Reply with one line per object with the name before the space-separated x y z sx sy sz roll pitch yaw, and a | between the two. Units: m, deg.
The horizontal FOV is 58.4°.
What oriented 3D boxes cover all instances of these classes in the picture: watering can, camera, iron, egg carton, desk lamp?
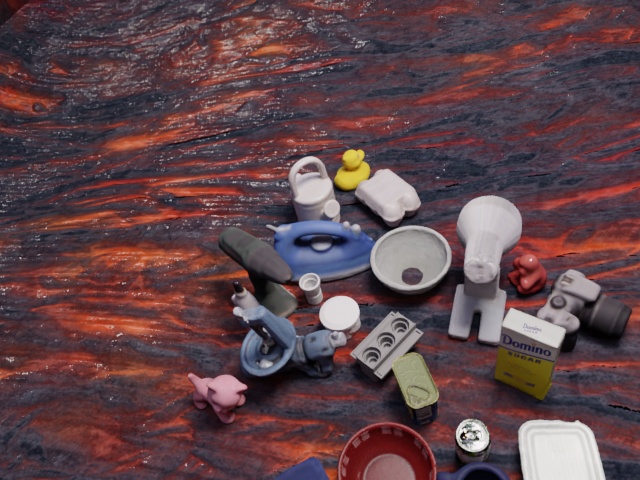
watering can | -0.012 -0.105 1.302 0.172 0.194 0.101 23 59 29
camera | 0.482 0.132 1.040 0.136 0.101 0.143 24 59 30
iron | 0.011 0.004 1.238 0.258 0.142 0.118 -6 49 9
egg carton | 0.159 -0.100 1.340 0.107 0.069 0.150 -34 51 -16
desk lamp | 0.308 0.054 1.074 0.117 0.214 0.203 6 52 19

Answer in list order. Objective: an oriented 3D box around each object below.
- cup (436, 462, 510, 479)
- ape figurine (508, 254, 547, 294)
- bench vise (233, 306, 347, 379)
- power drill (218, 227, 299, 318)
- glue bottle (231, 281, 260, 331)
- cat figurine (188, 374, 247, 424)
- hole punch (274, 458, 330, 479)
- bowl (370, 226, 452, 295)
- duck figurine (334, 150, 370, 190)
cup | 0.235 0.396 0.876 0.117 0.095 0.092 14 54 24
ape figurine | 0.408 0.061 1.126 0.076 0.092 0.078 9 53 21
bench vise | -0.066 0.173 1.058 0.207 0.220 0.121 -21 48 -5
power drill | -0.113 0.073 1.164 0.076 0.209 0.228 -40 52 -20
glue bottle | -0.144 0.133 1.143 0.077 0.173 0.037 26 60 31
cat figurine | -0.191 0.281 1.064 0.127 0.118 0.067 17 56 26
hole punch | -0.021 0.421 0.920 0.109 0.091 0.100 -29 49 -11
bowl | 0.191 0.054 1.196 0.167 0.075 0.167 -7 49 8
duck figurine | 0.076 -0.181 1.419 0.105 0.086 0.077 -41 53 -21
